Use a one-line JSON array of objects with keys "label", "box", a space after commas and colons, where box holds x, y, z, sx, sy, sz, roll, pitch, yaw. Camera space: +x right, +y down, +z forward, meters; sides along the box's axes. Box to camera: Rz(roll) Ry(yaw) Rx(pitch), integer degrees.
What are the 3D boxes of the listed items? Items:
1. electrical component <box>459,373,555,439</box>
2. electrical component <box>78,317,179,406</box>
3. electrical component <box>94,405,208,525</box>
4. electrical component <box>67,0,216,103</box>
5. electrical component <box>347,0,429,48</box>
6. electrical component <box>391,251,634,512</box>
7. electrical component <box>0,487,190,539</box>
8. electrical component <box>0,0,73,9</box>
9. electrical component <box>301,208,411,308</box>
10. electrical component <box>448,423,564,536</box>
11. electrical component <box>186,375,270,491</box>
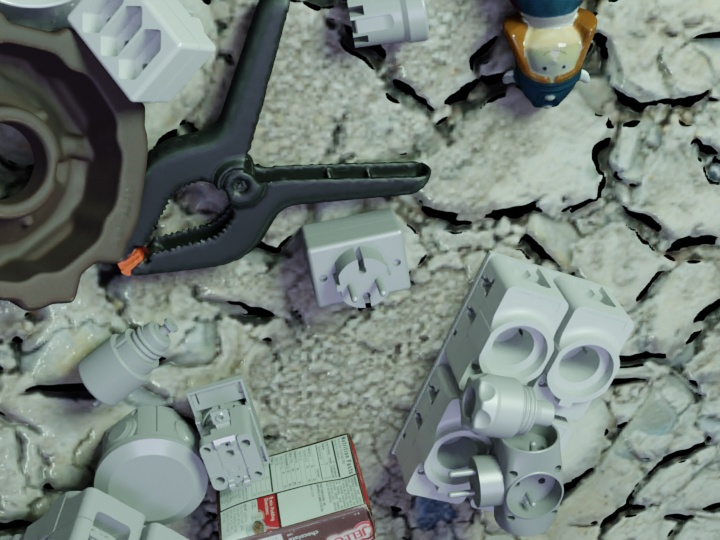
[{"label": "electrical component", "box": [0.103, 0.095, 0.743, 0.062, 0.043, 0.043, 10, 116, -17]}, {"label": "electrical component", "box": [-0.160, 0.061, 0.748, 0.078, 0.040, 0.040, -38, 118, 11]}, {"label": "electrical component", "box": [-0.153, 0.144, 0.788, 0.080, 0.051, 0.080, -4, 119, -8]}, {"label": "electrical component", "box": [-0.117, -0.137, 0.631, 0.047, 0.077, 0.065, -42, 80, 23]}, {"label": "electrical component", "box": [0.017, -0.158, 0.664, 0.046, 0.040, 0.040, -10, 119, 2]}, {"label": "electrical component", "box": [0.112, 0.092, 0.804, 0.105, 0.060, 0.186, 16, 114, -18]}, {"label": "electrical component", "box": [-0.211, 0.233, 0.791, 0.105, 0.060, 0.186, 37, 128, -25]}, {"label": "electrical component", "box": [-0.185, -0.198, 0.594, 0.099, 0.064, 0.099, -8, 142, -6]}, {"label": "electrical component", "box": [0.000, 0.000, 0.724, 0.066, 0.076, 0.047, -12, 119, -4]}, {"label": "electrical component", "box": [0.102, 0.150, 0.771, 0.079, 0.044, 0.077, -5, 119, -7]}, {"label": "electrical component", "box": [-0.094, 0.122, 0.781, 0.042, 0.063, 0.081, -15, 120, -1]}]
